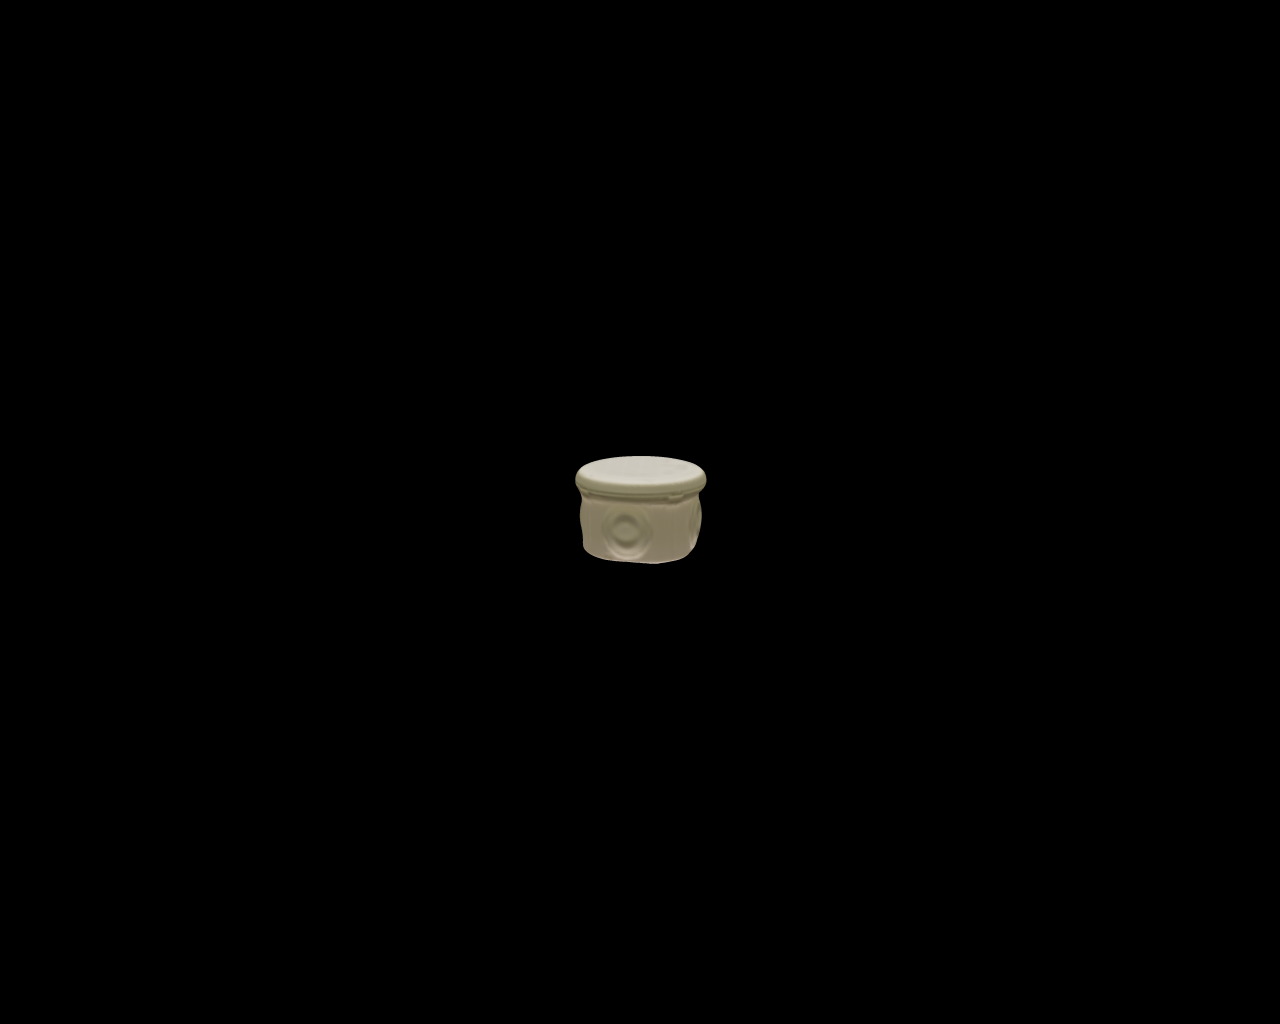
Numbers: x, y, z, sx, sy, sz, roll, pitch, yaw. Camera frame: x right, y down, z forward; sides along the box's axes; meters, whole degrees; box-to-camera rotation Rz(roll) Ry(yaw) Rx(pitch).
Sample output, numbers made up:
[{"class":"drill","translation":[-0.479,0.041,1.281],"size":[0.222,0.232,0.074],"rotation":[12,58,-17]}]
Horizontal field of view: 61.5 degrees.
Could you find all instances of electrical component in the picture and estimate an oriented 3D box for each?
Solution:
[{"class":"electrical component","translation":[0.001,-0.003,0.650],"size":[0.080,0.051,0.080],"rotation":[0,15,0]}]
